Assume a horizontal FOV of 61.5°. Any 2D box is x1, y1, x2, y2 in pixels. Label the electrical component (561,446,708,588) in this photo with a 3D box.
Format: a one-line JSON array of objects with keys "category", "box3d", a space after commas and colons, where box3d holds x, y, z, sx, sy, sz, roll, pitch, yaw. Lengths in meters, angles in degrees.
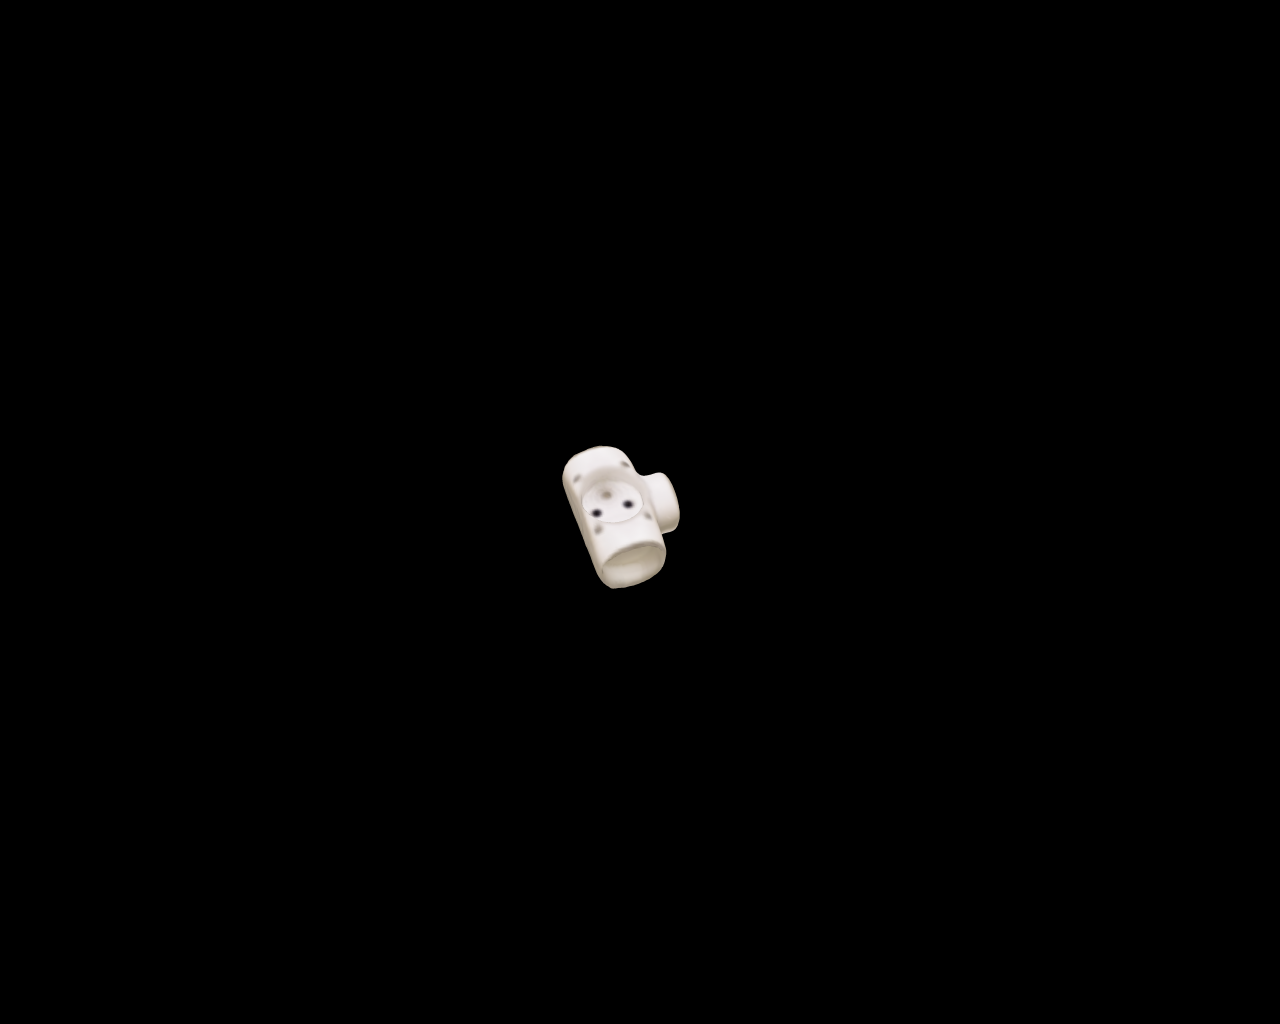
[{"category": "electrical component", "box3d": [0.001, -0.003, 0.650, 0.079, 0.077, 0.044, -15, -36, -11]}]
